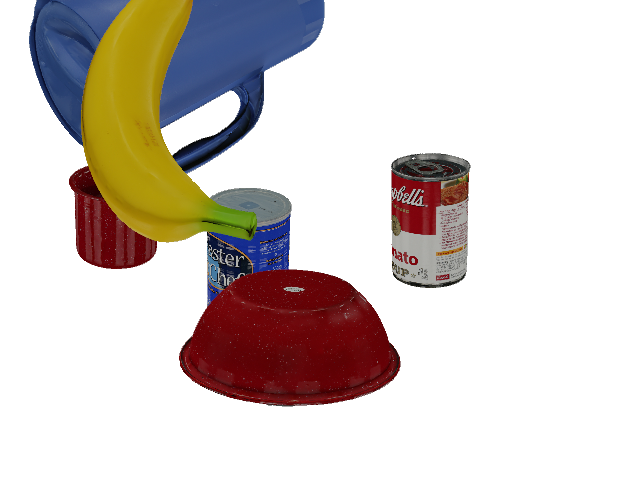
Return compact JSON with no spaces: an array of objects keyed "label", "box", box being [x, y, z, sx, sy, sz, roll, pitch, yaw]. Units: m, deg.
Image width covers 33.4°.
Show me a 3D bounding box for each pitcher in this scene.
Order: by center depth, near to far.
[{"label":"pitcher","box":[-0.109,-0.167,0.915,0.242,0.149,0.145,-31,48,-34]}]

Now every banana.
[{"label":"banana","box":[-0.083,-0.064,0.522,0.069,0.198,0.037,-6,-41,-14]}]

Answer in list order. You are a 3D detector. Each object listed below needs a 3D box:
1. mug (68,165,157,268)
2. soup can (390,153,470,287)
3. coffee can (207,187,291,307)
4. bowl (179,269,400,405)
[{"label":"mug","box":[-0.205,-0.029,1.086,0.093,0.081,0.117,5,27,0]},{"label":"soup can","box":[0.096,-0.018,0.933,0.068,0.102,0.068,-1,22,0]},{"label":"coffee can","box":[-0.088,0.019,1.302,0.103,0.140,0.103,2,25,-1]},{"label":"bowl","box":[-0.021,0.061,0.770,0.162,0.055,0.162,2,16,-1]}]
